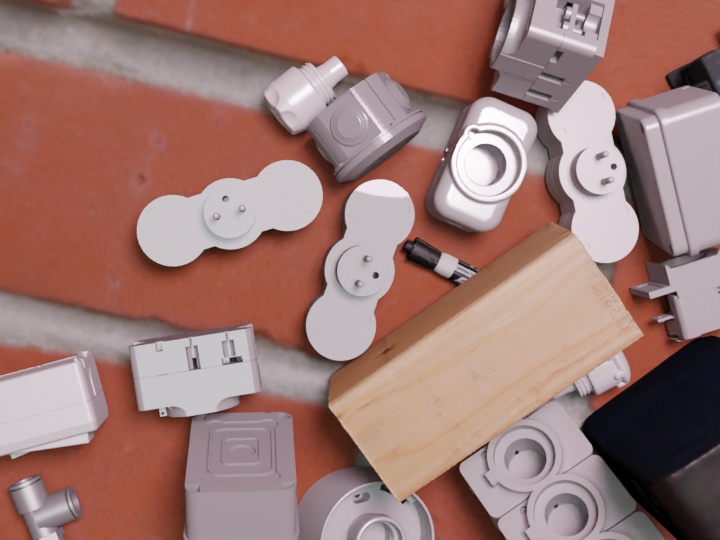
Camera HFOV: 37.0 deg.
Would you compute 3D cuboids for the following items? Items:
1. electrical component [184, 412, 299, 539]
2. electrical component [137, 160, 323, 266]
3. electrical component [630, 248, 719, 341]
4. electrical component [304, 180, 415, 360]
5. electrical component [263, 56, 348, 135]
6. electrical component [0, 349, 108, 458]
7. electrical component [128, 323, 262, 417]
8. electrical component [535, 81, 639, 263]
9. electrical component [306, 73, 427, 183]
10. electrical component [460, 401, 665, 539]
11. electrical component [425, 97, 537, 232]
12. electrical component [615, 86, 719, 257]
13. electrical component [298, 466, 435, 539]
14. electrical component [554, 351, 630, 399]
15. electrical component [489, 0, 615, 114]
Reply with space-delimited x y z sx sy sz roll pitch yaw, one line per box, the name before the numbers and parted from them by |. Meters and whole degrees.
electrical component | -0.084 0.153 0.767 0.078 0.113 0.057 0 111 -5
electrical component | -0.094 -0.041 0.782 0.138 0.074 0.052 -17 93 -4
electrical component | 0.258 0.018 0.833 0.081 0.042 0.063 -17 97 -4
electrical component | 0.000 0.000 0.792 0.052 0.074 0.138 19 90 -6
electrical component | -0.038 -0.134 0.800 0.062 0.043 0.043 -39 95 -4
electrical component | -0.237 0.101 0.780 0.096 0.062 0.061 -15 93 -5
electrical component | -0.120 0.075 0.795 0.089 0.050 0.055 -9 92 -5
electrical component | 0.174 -0.073 0.803 0.052 0.074 0.138 -12 91 -6
electrical component | 0.005 -0.104 0.788 0.080 0.080 0.051 -37 90 -3
electrical component | 0.151 0.183 0.782 0.089 0.061 0.150 -34 61 -4
electrical component | 0.091 -0.078 0.806 0.054 0.059 0.095 23 90 -6
electrical component | 0.238 -0.074 0.800 0.057 0.078 0.113 -18 106 1
electrical component | 0.004 0.201 0.816 0.099 0.064 0.099 0 89 -19
electrical component | 0.172 0.077 0.826 0.062 0.048 0.048 -29 94 3
electrical component | 0.142 -0.204 0.770 0.062 0.089 0.150 17 71 -5
